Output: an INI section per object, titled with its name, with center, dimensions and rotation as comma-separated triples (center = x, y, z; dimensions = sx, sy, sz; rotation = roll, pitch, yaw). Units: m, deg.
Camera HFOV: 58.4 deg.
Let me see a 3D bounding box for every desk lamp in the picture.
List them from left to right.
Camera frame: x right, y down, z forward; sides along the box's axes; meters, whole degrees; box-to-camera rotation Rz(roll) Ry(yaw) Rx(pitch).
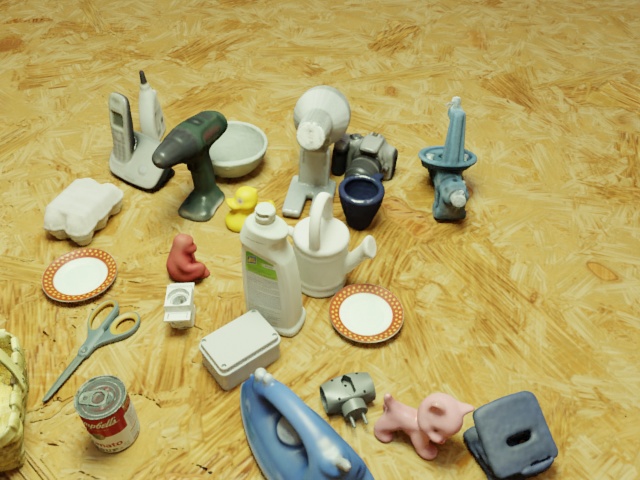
[desk lamp]
center = -0.007, -0.183, 1.172
dimensions = 0.118, 0.214, 0.203
rotation = 8, 45, 6

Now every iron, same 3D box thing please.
[iron]
center = -0.039, 0.253, 0.779
dimensions = 0.119, 0.141, 0.257
rotation = -30, 53, -28

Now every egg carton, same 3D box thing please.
[egg carton]
center = -0.465, -0.060, 1.130
dimensions = 0.107, 0.069, 0.150
rotation = 14, 46, 12

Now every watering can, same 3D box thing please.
[watering can]
center = 0.010, 0.002, 0.999
dimensions = 0.173, 0.194, 0.101
rotation = -1, 45, -3

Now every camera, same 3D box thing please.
[camera]
center = 0.086, -0.169, 1.243
dimensions = 0.143, 0.101, 0.137
rotation = 16, 46, 14

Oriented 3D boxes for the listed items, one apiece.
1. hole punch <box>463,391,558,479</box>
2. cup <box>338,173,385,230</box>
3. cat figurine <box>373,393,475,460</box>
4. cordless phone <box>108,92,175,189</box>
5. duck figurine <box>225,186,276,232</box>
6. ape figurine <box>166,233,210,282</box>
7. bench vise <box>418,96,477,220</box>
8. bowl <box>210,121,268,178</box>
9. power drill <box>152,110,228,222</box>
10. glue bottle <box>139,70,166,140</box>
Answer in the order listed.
[hole punch]
center = 0.272, 0.279, 0.802
dimensions = 0.109, 0.091, 0.101
rotation = -14, 47, -16
[cup]
center = 0.088, -0.077, 1.153
dimensions = 0.091, 0.095, 0.118
rotation = 28, 50, 24
[cat figurine]
center = 0.146, 0.248, 0.809
dimensions = 0.127, 0.118, 0.067
rotation = 16, 46, 14
[cordless phone]
center = -0.384, -0.208, 1.202
dimensions = 0.147, 0.185, 0.094
rotation = 23, 48, 20
[duck figurine]
center = -0.139, -0.069, 1.142
dimensions = 0.105, 0.086, 0.077
rotation = -11, 46, -14
[ape figurine]
center = -0.242, 0.027, 1.035
dimensions = 0.076, 0.092, 0.077
rotation = -8, 45, -10
[bench vise]
center = 0.278, -0.162, 1.159
dimensions = 0.122, 0.220, 0.207
rotation = -12, 46, -14
[bowl]
center = -0.197, -0.189, 1.270
dimensions = 0.167, 0.075, 0.167
rotation = 1, 44, -1
[power drill]
center = -0.246, -0.144, 1.126
dimensions = 0.075, 0.208, 0.230
rotation = 13, 45, 11
[glue bottle]
center = -0.392, -0.309, 1.313
dimensions = 0.037, 0.173, 0.078
rotation = 6, 45, 4
